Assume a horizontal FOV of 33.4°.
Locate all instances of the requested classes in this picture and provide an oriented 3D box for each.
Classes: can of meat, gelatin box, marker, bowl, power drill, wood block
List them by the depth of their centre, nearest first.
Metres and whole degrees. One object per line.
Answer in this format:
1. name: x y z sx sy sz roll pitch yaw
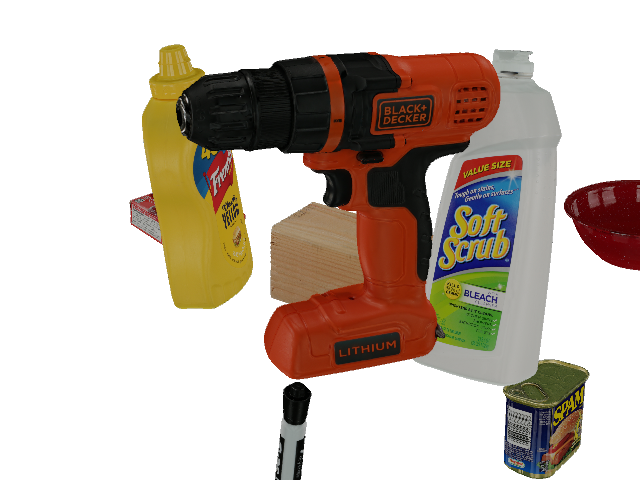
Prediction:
1. power drill: 0.009 -0.014 0.607 0.184 0.188 0.057 -7 30 -19
2. marker: -0.020 0.147 0.737 0.020 0.121 0.020 5 32 -3
3. gelatin box: -0.129 -0.022 1.032 0.089 0.030 0.073 30 37 33
4. can of meat: 0.223 0.177 1.062 0.058 0.084 0.101 13 22 35
5. bowl: 0.334 -0.012 1.108 0.162 0.055 0.162 -3 23 1
6. wood block: 0.055 0.036 1.144 0.206 0.091 0.090 17 29 28

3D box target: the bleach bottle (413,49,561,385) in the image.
1. bleach bottle: 0.131 -0.021 0.827 0.103 0.251 0.067 13 15 38

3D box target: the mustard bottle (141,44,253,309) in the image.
1. mustard bottle: -0.095 -0.051 0.802 0.058 0.191 0.096 0 25 18
